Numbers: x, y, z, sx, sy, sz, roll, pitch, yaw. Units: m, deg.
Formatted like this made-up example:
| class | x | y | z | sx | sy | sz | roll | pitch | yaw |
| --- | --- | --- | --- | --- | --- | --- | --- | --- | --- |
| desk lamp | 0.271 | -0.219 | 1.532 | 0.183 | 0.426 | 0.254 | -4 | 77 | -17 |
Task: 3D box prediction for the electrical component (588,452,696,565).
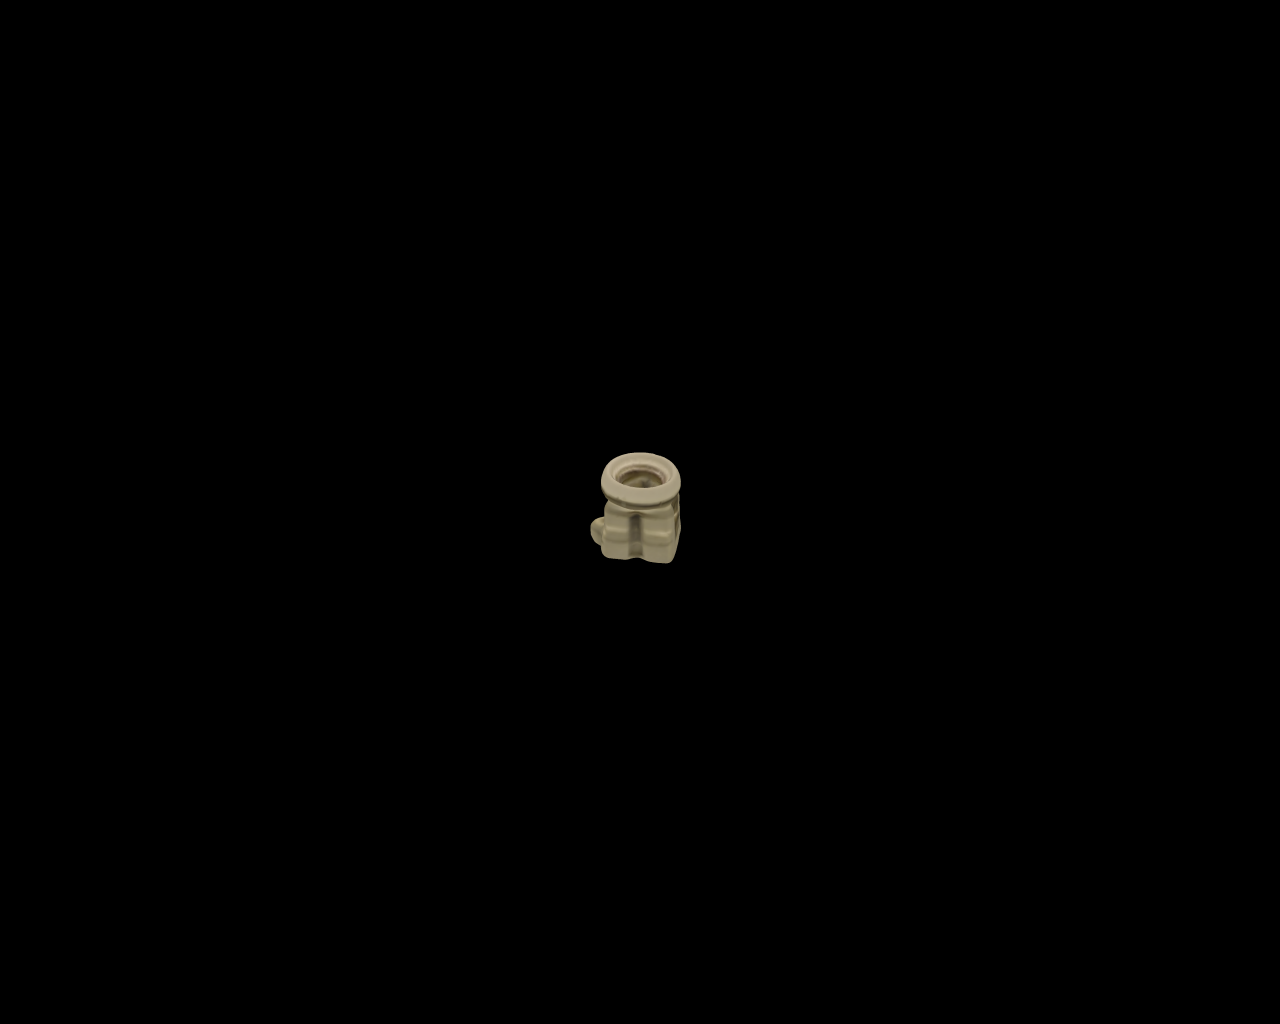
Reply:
| class | x | y | z | sx | sy | sz | roll | pitch | yaw |
| --- | --- | --- | --- | --- | --- | --- | --- | --- | --- |
| electrical component | 0.001 | -0.003 | 0.650 | 0.066 | 0.055 | 0.048 | 5 | 36 | 7 |
